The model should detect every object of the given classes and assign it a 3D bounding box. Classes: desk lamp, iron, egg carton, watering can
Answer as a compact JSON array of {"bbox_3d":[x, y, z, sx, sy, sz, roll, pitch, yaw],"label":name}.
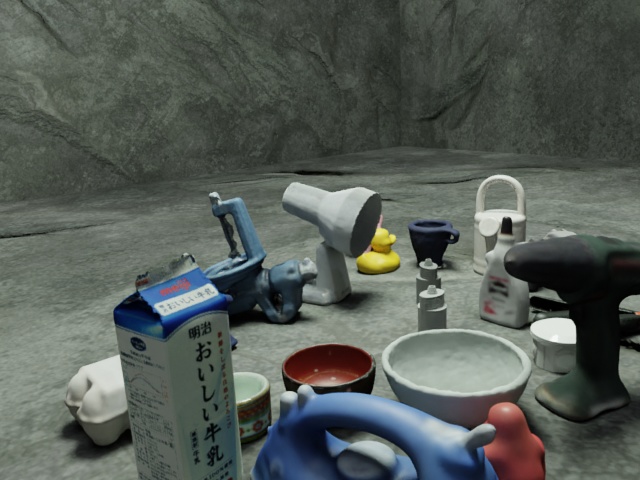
[{"bbox_3d":[0.010,0.004,1.036,0.202,0.214,0.118,5,17,29],"label":"desk lamp"},{"bbox_3d":[0.033,0.187,0.481,0.257,0.141,0.119,7,18,34],"label":"iron"},{"bbox_3d":[-0.223,0.182,0.694,0.151,0.069,0.107,-15,19,-38],"label":"egg carton"},{"bbox_3d":[0.355,-0.029,1.127,0.100,0.194,0.173,-1,15,9],"label":"watering can"}]

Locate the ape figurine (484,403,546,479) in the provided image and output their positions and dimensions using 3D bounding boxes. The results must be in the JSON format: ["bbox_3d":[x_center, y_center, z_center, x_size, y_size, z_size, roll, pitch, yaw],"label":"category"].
[{"bbox_3d":[0.173,0.192,0.528,0.078,0.092,0.076,-3,15,-1],"label":"ape figurine"}]

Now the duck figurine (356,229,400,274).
[{"bbox_3d":[0.122,0.020,1.201,0.105,0.086,0.077,-14,18,-34],"label":"duck figurine"}]

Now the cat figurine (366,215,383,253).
[{"bbox_3d":[0.100,-0.024,1.309,0.128,0.118,0.067,-14,19,-36],"label":"cat figurine"}]

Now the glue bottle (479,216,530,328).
[{"bbox_3d":[0.288,0.047,0.893,0.077,0.173,0.037,11,21,43],"label":"glue bottle"}]

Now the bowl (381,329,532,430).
[{"bbox_3d":[0.155,0.168,0.659,0.167,0.075,0.167,-3,15,1],"label":"bowl"}]

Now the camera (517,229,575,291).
[{"bbox_3d":[0.429,0.041,1.026,0.143,0.101,0.136,-4,15,-3],"label":"camera"}]

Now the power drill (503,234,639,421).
[{"bbox_3d":[0.302,0.091,0.655,0.230,0.208,0.075,-10,16,-25],"label":"power drill"}]

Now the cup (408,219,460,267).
[{"bbox_3d":[0.240,0.012,1.187,0.092,0.095,0.117,-16,19,-39],"label":"cup"}]

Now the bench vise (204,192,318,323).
[{"bbox_3d":[-0.112,0.024,0.972,0.207,0.220,0.121,-5,15,-5],"label":"bench vise"}]

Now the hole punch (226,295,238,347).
[{"bbox_3d":[-0.193,0.125,0.861,0.100,0.091,0.109,11,20,43],"label":"hole punch"}]
